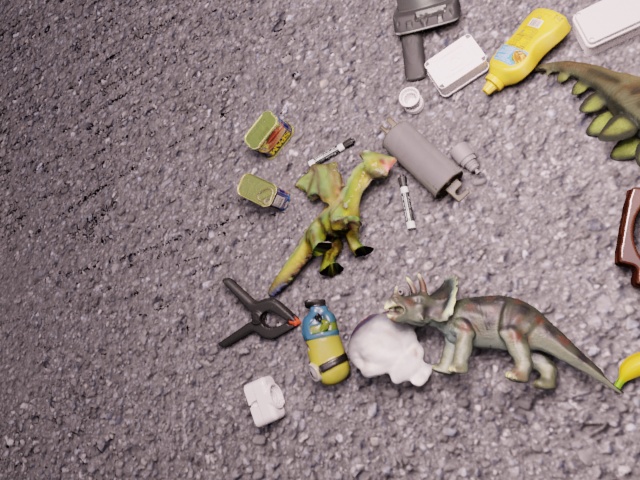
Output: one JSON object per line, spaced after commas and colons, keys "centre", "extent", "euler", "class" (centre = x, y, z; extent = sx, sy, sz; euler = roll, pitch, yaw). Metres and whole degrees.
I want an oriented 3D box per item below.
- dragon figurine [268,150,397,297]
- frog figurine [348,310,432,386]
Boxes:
{"centre": [0.004, -0.058, 1.151], "extent": [0.405, 0.121, 0.248], "euler": [-32, 52, 28], "class": "dragon figurine"}
{"centre": [0.138, 0.227, 1.019], "extent": [0.138, 0.120, 0.162], "euler": [-36, 56, -6], "class": "frog figurine"}
